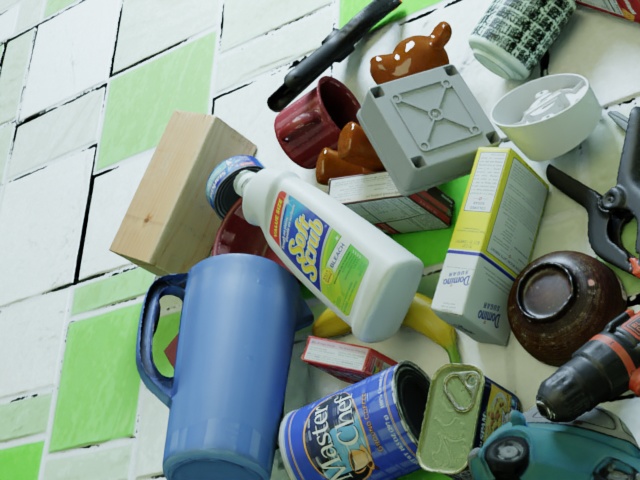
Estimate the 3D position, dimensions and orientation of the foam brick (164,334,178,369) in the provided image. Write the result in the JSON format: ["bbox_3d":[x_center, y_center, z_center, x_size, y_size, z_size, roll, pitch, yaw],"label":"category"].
[{"bbox_3d":[-0.134,0.141,1.252,0.051,0.078,0.053,-46,45,8],"label":"foam brick"}]

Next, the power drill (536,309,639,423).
[{"bbox_3d":[0.294,0.129,0.857,0.184,0.057,0.188,-31,46,-19],"label":"power drill"}]

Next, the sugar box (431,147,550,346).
[{"bbox_3d":[0.170,0.007,1.054,0.048,0.093,0.176,9,72,42],"label":"sugar box"}]

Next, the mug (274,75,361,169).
[{"bbox_3d":[-0.007,-0.136,1.276,0.082,0.117,0.093,-31,85,31],"label":"mug"}]

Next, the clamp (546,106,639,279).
[{"bbox_3d":[0.277,-0.034,1.025,0.120,0.039,0.171,-33,49,44],"label":"clamp"}]

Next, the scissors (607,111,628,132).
[{"bbox_3d":[0.353,-0.083,1.001,0.096,0.016,0.202,-38,48,20],"label":"scissors"}]

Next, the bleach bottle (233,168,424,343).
[{"bbox_3d":[-0.007,0.001,1.137,0.251,0.067,0.103,36,113,35],"label":"bleach bottle"}]

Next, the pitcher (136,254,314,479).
[{"bbox_3d":[-0.104,0.142,1.116,0.149,0.145,0.242,-15,46,22],"label":"pitcher"}]

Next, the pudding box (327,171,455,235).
[{"bbox_3d":[0.076,-0.040,1.163,0.114,0.089,0.039,-8,62,38],"label":"pudding box"}]

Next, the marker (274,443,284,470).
[{"bbox_3d":[-0.068,0.212,1.197,0.020,0.020,0.121,-50,45,6],"label":"marker"}]

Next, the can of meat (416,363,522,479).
[{"bbox_3d":[0.142,0.176,0.990,0.058,0.083,0.102,-3,65,40],"label":"can of meat"}]

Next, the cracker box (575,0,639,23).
[{"bbox_3d":[0.324,-0.323,1.114,0.164,0.072,0.214,-52,44,-3],"label":"cracker box"}]

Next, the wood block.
[{"bbox_3d":[-0.178,-0.056,1.391,0.091,0.090,0.206,14,76,43],"label":"wood block"}]

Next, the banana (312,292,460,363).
[{"bbox_3d":[0.071,0.084,1.136,0.198,0.037,0.069,8,72,43],"label":"banana"}]

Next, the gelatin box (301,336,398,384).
[{"bbox_3d":[0.036,0.131,1.114,0.089,0.073,0.030,5,70,42],"label":"gelatin box"}]

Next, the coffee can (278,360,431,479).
[{"bbox_3d":[0.045,0.192,1.051,0.140,0.102,0.103,-28,51,26],"label":"coffee can"}]

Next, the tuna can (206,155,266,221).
[{"bbox_3d":[-0.098,-0.062,1.329,0.086,0.086,0.034,-49,43,8],"label":"tuna can"}]

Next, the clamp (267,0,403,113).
[{"bbox_3d":[0.020,-0.237,1.312,0.210,0.036,0.164,-42,6,-3],"label":"clamp"}]

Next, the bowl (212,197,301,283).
[{"bbox_3d":[-0.052,0.008,1.271,0.162,0.055,0.162,-20,55,31],"label":"bowl"}]
